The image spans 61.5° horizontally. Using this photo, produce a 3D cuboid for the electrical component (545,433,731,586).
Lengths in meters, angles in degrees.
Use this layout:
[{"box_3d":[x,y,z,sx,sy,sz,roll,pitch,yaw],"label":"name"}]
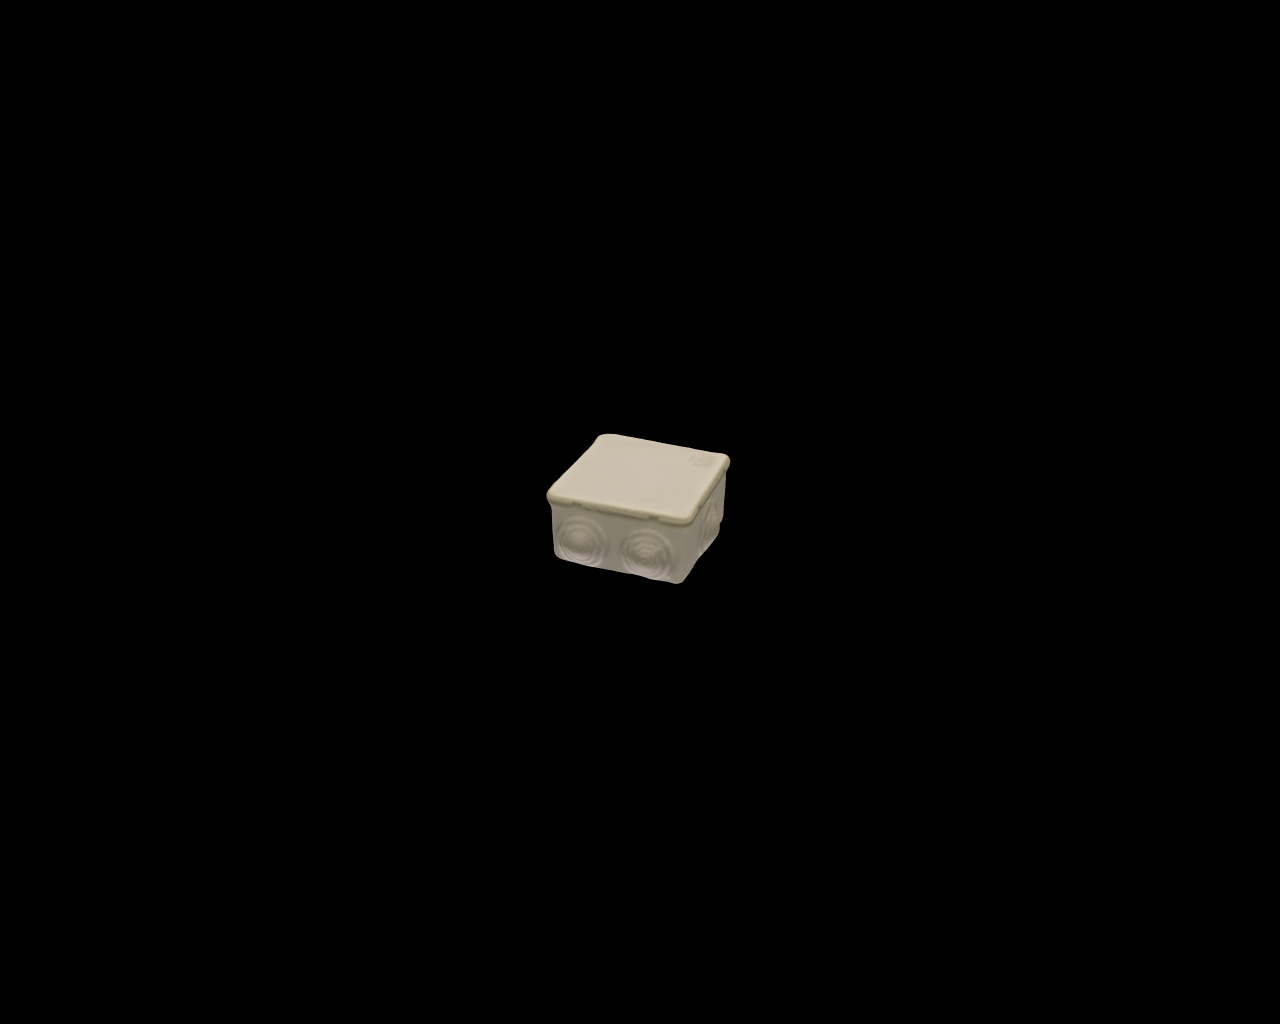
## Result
[{"box_3d":[0.001,-0.003,0.650,0.100,0.048,0.100,11,32,18],"label":"electrical component"}]
